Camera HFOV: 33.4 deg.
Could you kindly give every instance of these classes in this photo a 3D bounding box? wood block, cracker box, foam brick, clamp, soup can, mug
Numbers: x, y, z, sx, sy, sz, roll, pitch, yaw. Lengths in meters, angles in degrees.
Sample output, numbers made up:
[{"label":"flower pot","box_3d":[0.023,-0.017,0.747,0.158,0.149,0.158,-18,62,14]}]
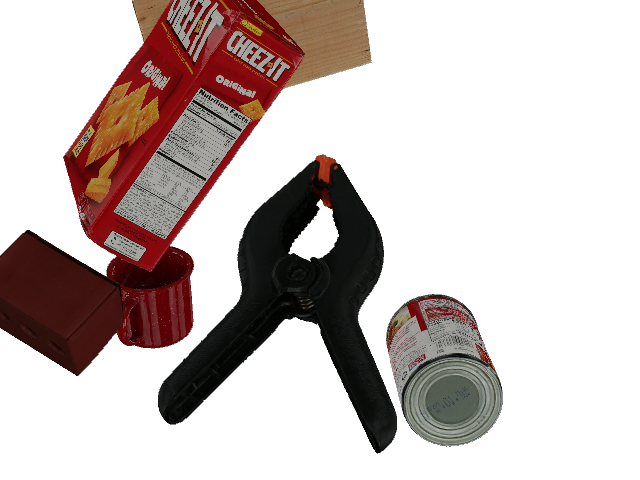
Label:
[{"label":"wood block","box_3d":[-0.065,-0.201,1.029,0.206,0.090,0.091,-17,-43,-5]},{"label":"cracker box","box_3d":[-0.120,-0.106,0.869,0.072,0.214,0.164,29,15,-30]},{"label":"foam brick","box_3d":[-0.175,0.041,0.697,0.078,0.051,0.053,28,-32,14]},{"label":"clamp","box_3d":[-0.001,0.033,0.561,0.120,0.171,0.039,16,-27,10]},{"label":"soup can","box_3d":[0.084,0.087,0.733,0.068,0.068,0.102,0,19,-2]},{"label":"mug","box_3d":[-0.185,0.069,1.149,0.093,0.081,0.117,9,33,16]}]
